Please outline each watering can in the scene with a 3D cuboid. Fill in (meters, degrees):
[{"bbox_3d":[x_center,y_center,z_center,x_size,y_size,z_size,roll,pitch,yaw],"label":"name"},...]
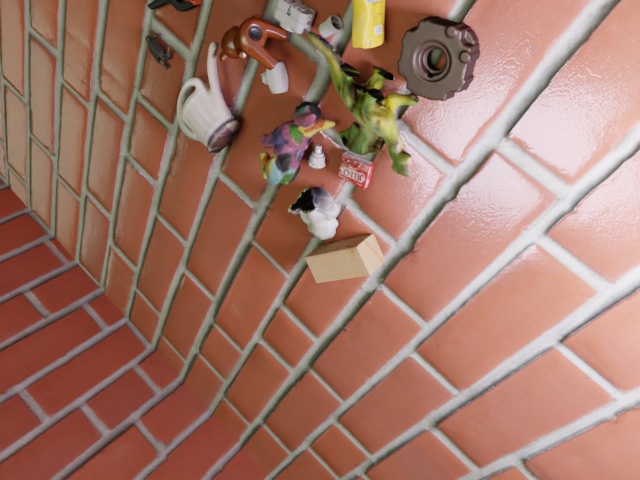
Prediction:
[{"bbox_3d":[-0.326,-0.400,1.538,0.225,0.106,0.341,51,136,4],"label":"watering can"}]

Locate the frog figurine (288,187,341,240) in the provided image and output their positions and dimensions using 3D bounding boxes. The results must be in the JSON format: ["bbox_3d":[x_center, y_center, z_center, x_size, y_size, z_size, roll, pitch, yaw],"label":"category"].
[{"bbox_3d":[0.004,-0.074,1.471,0.136,0.125,0.157,-19,139,37],"label":"frog figurine"}]

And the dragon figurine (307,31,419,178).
[{"bbox_3d":[0.091,-0.306,1.251,0.415,0.124,0.237,46,145,22],"label":"dragon figurine"}]
